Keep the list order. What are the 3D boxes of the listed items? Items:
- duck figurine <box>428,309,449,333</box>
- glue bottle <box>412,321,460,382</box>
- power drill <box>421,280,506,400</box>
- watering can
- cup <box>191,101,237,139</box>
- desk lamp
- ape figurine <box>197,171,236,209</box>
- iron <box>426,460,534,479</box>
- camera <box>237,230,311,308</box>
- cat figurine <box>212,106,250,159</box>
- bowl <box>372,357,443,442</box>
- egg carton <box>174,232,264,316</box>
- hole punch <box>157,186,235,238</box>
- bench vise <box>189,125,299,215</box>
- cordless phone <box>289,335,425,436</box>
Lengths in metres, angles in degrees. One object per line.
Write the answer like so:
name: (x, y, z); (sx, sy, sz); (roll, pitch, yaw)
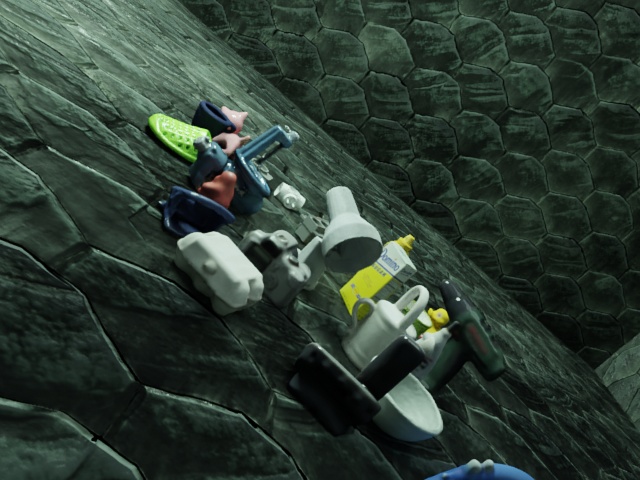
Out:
duck figurine: (0.318, 0.229, 1.561); (0.105, 0.086, 0.077); (38, 17, -16)
glue bottle: (0.224, 0.227, 1.186); (0.078, 0.173, 0.037); (36, 17, -23)
power drill: (0.278, 0.231, 1.240); (0.229, 0.208, 0.076); (50, 18, 25)
watering can: (0.146, 0.168, 1.114); (0.173, 0.194, 0.100); (33, 18, -29)
cup: (-0.276, -0.281, 1.441); (0.118, 0.095, 0.091); (27, 22, -44)
desk lamp: (0.011, 0.004, 1.179); (0.118, 0.213, 0.202); (28, 22, -42)
ape figurine: (-0.202, -0.101, 1.164); (0.078, 0.092, 0.076); (29, 21, -40)
iron: (0.261, 0.399, 0.894); (0.259, 0.141, 0.118); (34, 18, -28)
camera: (-0.073, 0.039, 1.097); (0.143, 0.100, 0.137); (45, 16, 9)
cat figurine: (-0.232, -0.293, 1.535); (0.127, 0.117, 0.067); (51, 18, 28)
bowl: (0.128, 0.286, 0.989); (0.168, 0.074, 0.167); (39, 17, -13)
egg carton: (-0.161, 0.050, 0.917); (0.150, 0.069, 0.107); (46, 16, 13)
hole punch: (-0.217, -0.053, 1.009); (0.109, 0.091, 0.101); (32, 19, -34)
bench vise: (-0.156, -0.167, 1.212); (0.208, 0.219, 0.121); (21, 27, -52)
cordless phone: (0.057, 0.189, 0.869); (0.147, 0.185, 0.094); (43, 16, 1)
